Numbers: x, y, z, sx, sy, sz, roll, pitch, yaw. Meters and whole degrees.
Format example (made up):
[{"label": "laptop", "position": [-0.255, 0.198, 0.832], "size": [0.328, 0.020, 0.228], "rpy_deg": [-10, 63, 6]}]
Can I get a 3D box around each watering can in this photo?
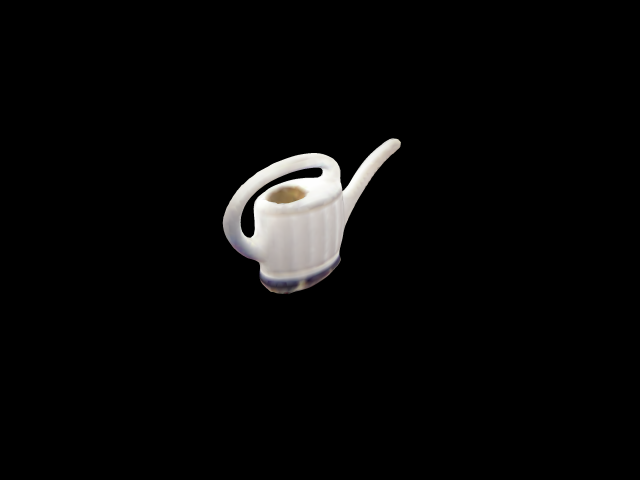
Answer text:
[{"label": "watering can", "position": [0.003, -0.043, 0.850], "size": [0.351, 0.219, 0.105], "rpy_deg": [-21, 36, -31]}]
